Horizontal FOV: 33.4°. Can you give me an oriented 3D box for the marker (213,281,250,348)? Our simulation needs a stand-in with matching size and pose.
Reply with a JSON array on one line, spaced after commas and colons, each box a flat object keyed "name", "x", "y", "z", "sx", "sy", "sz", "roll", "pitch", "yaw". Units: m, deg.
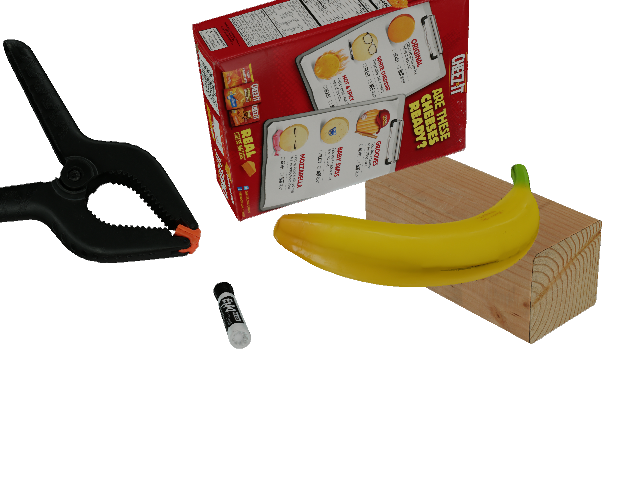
[{"name": "marker", "x": -0.081, "y": 0.065, "z": 0.961, "sx": 0.020, "sy": 0.020, "sz": 0.121, "roll": 0, "pitch": 18, "yaw": -13}]

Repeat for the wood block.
[{"name": "wood block", "x": 0.143, "y": -0.001, "z": 0.976, "sx": 0.090, "sy": 0.090, "sz": 0.206, "roll": -25, "pitch": 36, "yaw": -32}]

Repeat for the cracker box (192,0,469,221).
[{"name": "cracker box", "x": 0.011, "y": -0.124, "z": 0.878, "sx": 0.213, "sy": 0.164, "sz": 0.072, "roll": -19, "pitch": 46, "yaw": -13}]

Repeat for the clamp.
[{"name": "clamp", "x": -0.182, "y": -0.053, "z": 0.791, "sx": 0.210, "sy": 0.164, "sz": 0.036, "roll": 19, "pitch": -19, "yaw": -3}]

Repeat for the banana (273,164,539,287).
[{"name": "banana", "x": 0.067, "y": -0.002, "z": 0.643, "sx": 0.197, "sy": 0.037, "sz": 0.070, "roll": -12, "pitch": 45, "yaw": -33}]
